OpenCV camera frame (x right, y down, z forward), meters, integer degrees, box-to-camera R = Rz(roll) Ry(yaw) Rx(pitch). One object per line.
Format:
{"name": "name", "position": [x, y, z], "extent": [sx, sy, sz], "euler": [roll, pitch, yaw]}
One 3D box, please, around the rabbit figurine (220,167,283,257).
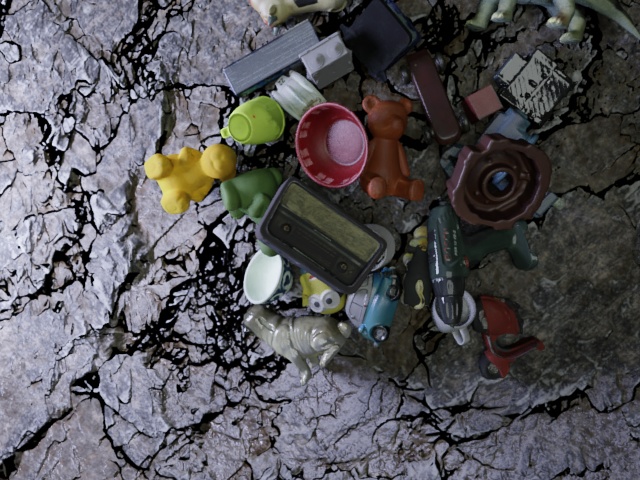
{"name": "rabbit figurine", "position": [-0.103, -0.051, 1.093], "extent": [0.159, 0.121, 0.170], "euler": [-23, 79, -13]}

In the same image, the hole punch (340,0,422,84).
{"name": "hole punch", "position": [0.123, -0.397, 1.051], "extent": [0.142, 0.092, 0.116], "euler": [49, 128, -4]}

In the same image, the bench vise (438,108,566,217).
{"name": "bench vise", "position": [0.357, -0.122, 1.039], "extent": [0.241, 0.129, 0.223], "euler": [40, 102, 4]}

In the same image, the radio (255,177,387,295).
{"name": "radio", "position": [-0.002, -0.003, 1.021], "extent": [0.229, 0.073, 0.131], "euler": [34, 81, -8]}

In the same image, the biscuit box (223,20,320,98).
{"name": "biscuit box", "position": [-0.094, -0.360, 1.080], "extent": [0.203, 0.059, 0.062], "euler": [-26, 95, 8]}

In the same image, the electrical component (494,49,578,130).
{"name": "electrical component", "position": [0.407, -0.297, 1.041], "extent": [0.134, 0.058, 0.115], "euler": [37, 97, 0]}

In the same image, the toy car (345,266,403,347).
{"name": "toy car", "position": [0.103, 0.127, 1.087], "extent": [0.103, 0.109, 0.161], "euler": [13, 113, 1]}

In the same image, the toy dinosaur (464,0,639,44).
{"name": "toy dinosaur", "position": [0.406, -0.480, 0.994], "extent": [0.405, 0.131, 0.192], "euler": [8, 98, -2]}

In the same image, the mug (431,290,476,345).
{"name": "mug", "position": [0.268, 0.157, 1.077], "extent": [0.081, 0.107, 0.109], "euler": [-25, 71, -7]}

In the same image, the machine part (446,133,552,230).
{"name": "machine part", "position": [0.317, -0.104, 0.958], "extent": [0.179, 0.056, 0.179], "euler": [-1, 116, -1]}

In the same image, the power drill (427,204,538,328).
{"name": "power drill", "position": [0.305, 0.039, 1.033], "extent": [0.207, 0.086, 0.232], "euler": [-10, 78, -7]}

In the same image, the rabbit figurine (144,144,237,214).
{"name": "rabbit figurine", "position": [-0.230, -0.136, 1.073], "extent": [0.173, 0.162, 0.121], "euler": [-21, 93, 30]}

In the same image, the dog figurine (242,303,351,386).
{"name": "dog figurine", "position": [-0.051, 0.177, 1.110], "extent": [0.190, 0.121, 0.172], "euler": [44, 101, 0]}

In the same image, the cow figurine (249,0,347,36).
{"name": "cow figurine", "position": [-0.041, -0.476, 1.052], "extent": [0.195, 0.085, 0.127], "euler": [-2, 91, 5]}

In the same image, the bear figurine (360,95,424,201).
{"name": "bear figurine", "position": [0.139, -0.182, 1.049], "extent": [0.120, 0.132, 0.195], "euler": [5, 103, -19]}

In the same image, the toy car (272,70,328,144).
{"name": "toy car", "position": [-0.009, -0.257, 1.086], "extent": [0.202, 0.056, 0.073], "euler": [42, 99, -1]}

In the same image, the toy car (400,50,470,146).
{"name": "toy car", "position": [0.223, -0.277, 1.052], "extent": [0.089, 0.053, 0.202], "euler": [-21, 75, 9]}

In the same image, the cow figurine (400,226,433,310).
{"name": "cow figurine", "position": [0.201, 0.054, 1.083], "extent": [0.068, 0.098, 0.167], "euler": [6, 91, 8]}

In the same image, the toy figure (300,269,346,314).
{"name": "toy figure", "position": [0.002, 0.065, 1.114], "extent": [0.082, 0.089, 0.180], "euler": [-22, 84, 42]}

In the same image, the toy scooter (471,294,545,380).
{"name": "toy scooter", "position": [0.382, 0.190, 1.095], "extent": [0.135, 0.075, 0.183], "euler": [-13, 99, 8]}
